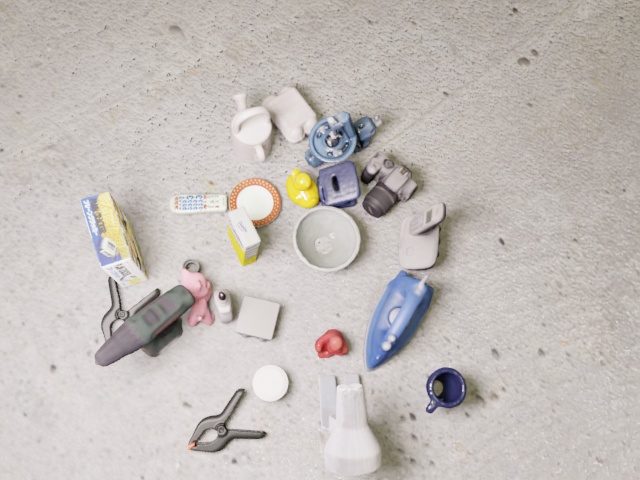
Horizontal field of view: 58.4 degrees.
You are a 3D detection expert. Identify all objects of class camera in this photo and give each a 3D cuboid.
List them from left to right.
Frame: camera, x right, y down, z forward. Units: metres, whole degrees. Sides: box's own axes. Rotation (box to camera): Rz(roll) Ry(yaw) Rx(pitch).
[{"bbox_3d":[0.160,-0.136,1.460,0.143,0.100,0.137,41,73,5],"label":"camera"}]

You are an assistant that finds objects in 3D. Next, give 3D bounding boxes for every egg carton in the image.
[{"bbox_3d":[-0.075,-0.329,1.501,0.107,0.069,0.150,-36,81,-15],"label":"egg carton"}]

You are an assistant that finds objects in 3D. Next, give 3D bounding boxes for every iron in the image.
[{"bbox_3d":[0.184,0.192,1.348,0.118,0.141,0.258,30,73,2],"label":"iron"}]

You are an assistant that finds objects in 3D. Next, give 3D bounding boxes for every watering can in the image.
[{"bbox_3d":[-0.173,-0.279,1.408,0.101,0.194,0.173,-41,82,-16],"label":"watering can"}]

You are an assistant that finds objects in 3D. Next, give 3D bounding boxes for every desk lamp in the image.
[{"bbox_3d":[0.057,0.390,1.237,0.118,0.213,0.203,-3,74,-8],"label":"desk lamp"}]

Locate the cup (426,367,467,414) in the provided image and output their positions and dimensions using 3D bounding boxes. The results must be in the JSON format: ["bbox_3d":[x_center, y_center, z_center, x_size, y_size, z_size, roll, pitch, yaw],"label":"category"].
[{"bbox_3d":[0.277,0.357,1.337,0.091,0.095,0.118,40,73,5],"label":"cup"}]

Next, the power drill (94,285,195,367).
[{"bbox_3d":[-0.367,0.196,1.240,0.230,0.208,0.075,-43,83,-16],"label":"power drill"}]

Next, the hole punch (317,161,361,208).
[{"bbox_3d":[0.046,-0.135,1.450,0.101,0.091,0.108,-9,75,-10],"label":"hole punch"}]

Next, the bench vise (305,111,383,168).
[{"bbox_3d":[0.059,-0.280,1.426,0.121,0.219,0.208,44,74,6],"label":"bench vise"}]

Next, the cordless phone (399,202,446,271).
[{"bbox_3d":[0.257,-0.009,1.392,0.094,0.185,0.147,5,73,-5],"label":"cordless phone"}]

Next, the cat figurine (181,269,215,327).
[{"bbox_3d":[-0.283,0.130,1.317,0.067,0.117,0.128,-8,75,-9],"label":"cat figurine"}]

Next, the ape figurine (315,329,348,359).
[{"bbox_3d":[0.031,0.244,1.339,0.078,0.092,0.076,27,73,1],"label":"ape figurine"}]

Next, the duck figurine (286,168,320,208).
[{"bbox_3d":[-0.041,-0.134,1.441,0.077,0.086,0.104,-35,81,-15],"label":"duck figurine"}]

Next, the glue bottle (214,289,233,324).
[{"bbox_3d":[-0.218,0.141,1.294,0.037,0.173,0.078,-13,76,-10],"label":"glue bottle"}]

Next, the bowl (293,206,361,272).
[{"bbox_3d":[0.013,0.005,1.414,0.167,0.074,0.167,2,74,-7],"label":"bowl"}]
